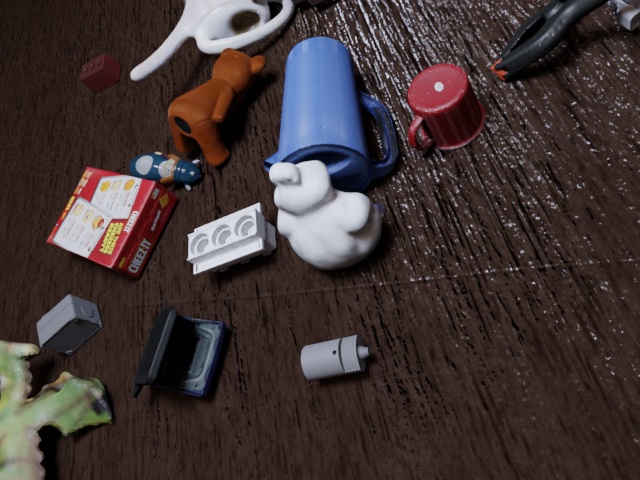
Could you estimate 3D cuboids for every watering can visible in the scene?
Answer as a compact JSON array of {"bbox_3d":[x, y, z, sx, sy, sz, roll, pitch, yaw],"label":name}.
[{"bbox_3d":[-0.224,-0.438,1.028,0.348,0.102,0.229,-21,55,-3],"label":"watering can"}]

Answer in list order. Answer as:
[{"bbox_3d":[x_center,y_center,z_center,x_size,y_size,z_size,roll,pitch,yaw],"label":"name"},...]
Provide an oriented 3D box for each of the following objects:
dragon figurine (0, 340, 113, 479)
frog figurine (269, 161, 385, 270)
[{"bbox_3d":[-0.418,0.313,0.765,0.244,0.120,0.415,-45,64,-7],"label":"dragon figurine"},{"bbox_3d":[0.002,-0.033,0.662,0.137,0.157,0.124,4,70,32],"label":"frog figurine"}]
